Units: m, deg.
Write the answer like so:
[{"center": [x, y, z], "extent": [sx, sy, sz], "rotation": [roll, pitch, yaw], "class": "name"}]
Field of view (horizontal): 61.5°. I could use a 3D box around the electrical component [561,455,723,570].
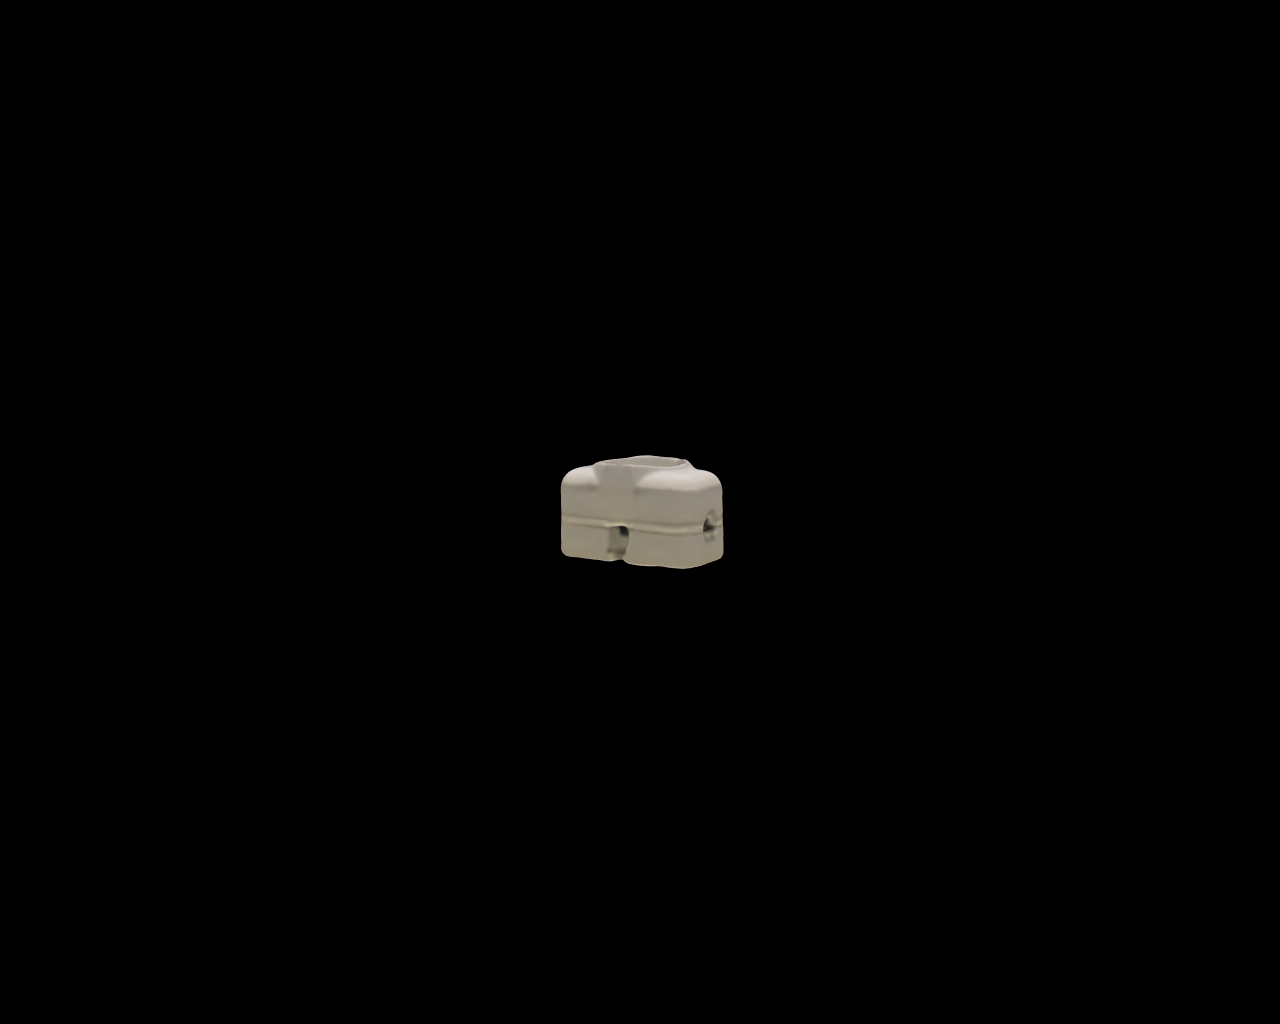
[{"center": [0.001, -0.003, 0.650], "extent": [0.095, 0.059, 0.054], "rotation": [6, 11, 32], "class": "electrical component"}]
